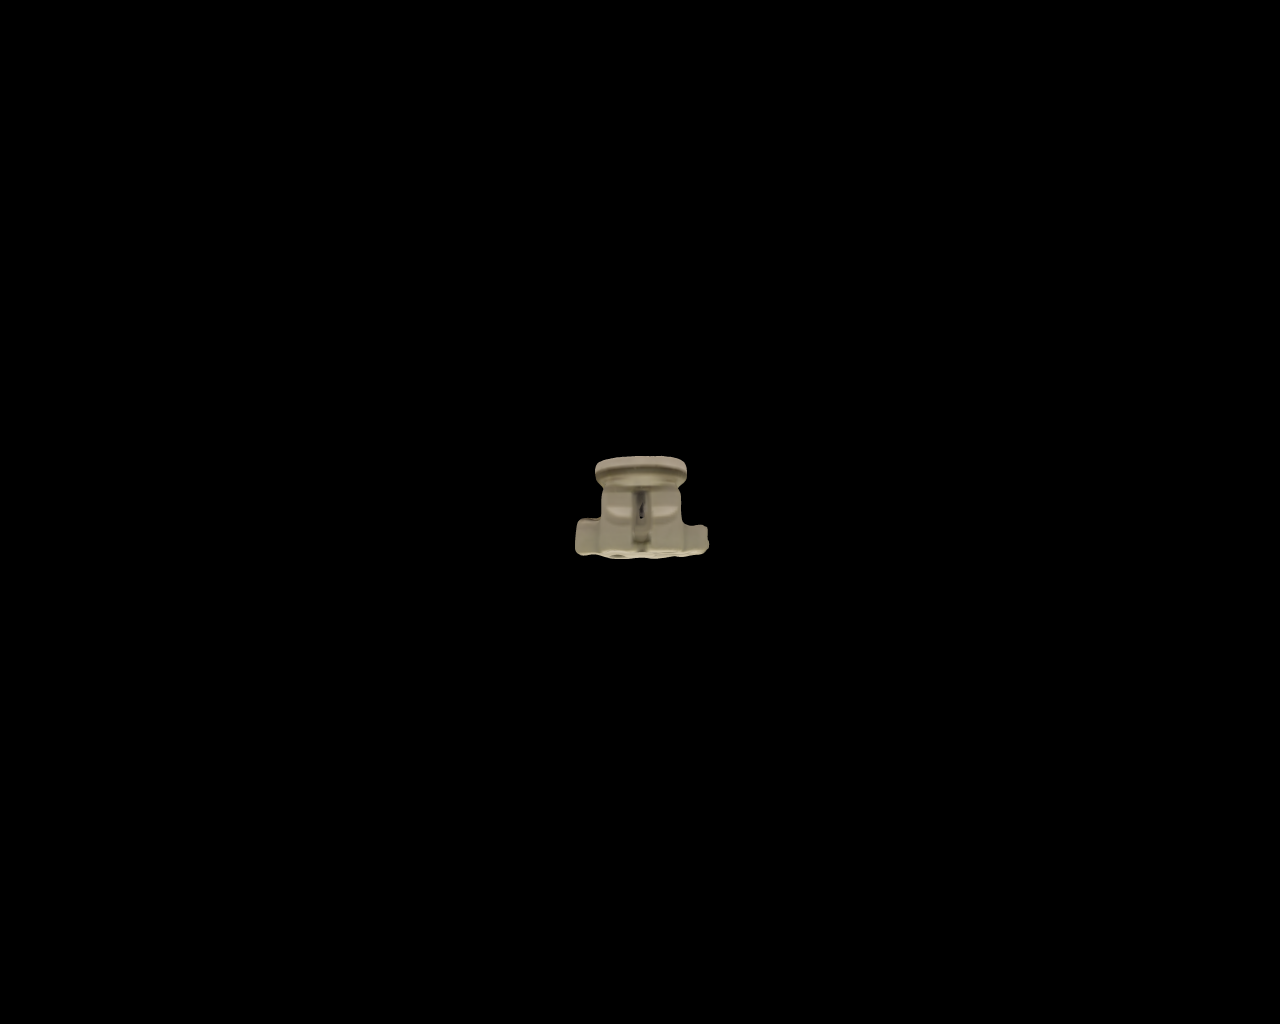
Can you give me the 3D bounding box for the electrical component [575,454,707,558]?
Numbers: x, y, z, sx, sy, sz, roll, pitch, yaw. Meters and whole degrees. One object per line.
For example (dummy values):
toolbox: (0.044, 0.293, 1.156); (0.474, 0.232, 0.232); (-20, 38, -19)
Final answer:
electrical component: (0.001, -0.003, 0.650); (0.078, 0.057, 0.058); (0, -7, 0)
